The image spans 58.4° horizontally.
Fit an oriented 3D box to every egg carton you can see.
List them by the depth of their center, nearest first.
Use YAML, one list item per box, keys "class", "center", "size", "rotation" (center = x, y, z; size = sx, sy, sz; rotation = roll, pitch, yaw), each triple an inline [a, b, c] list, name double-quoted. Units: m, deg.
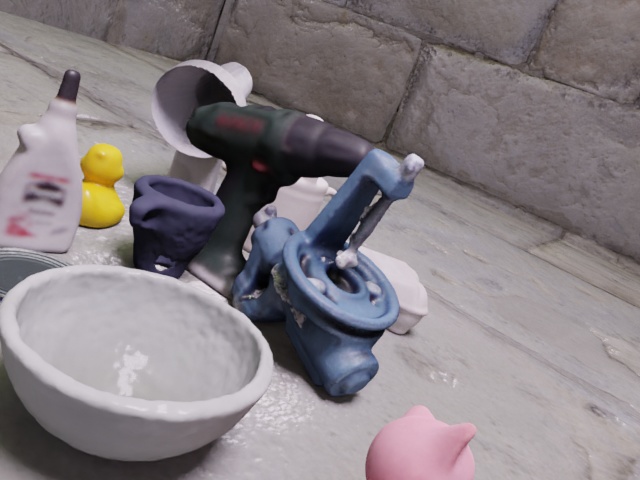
- class: "egg carton"
  center: [0.058, 0.055, 0.709]
  size: [0.150, 0.069, 0.107]
  rotation: [20, 16, -9]

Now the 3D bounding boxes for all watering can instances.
- class: "watering can"
  center: [-0.045, -0.075, 0.766]
  size: [0.100, 0.194, 0.173]
  rotation: [33, 19, 33]

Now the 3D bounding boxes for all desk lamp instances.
- class: "desk lamp"
  center: [-0.163, -0.150, 0.815]
  size: [0.118, 0.213, 0.203]
  rotation: [22, 16, -1]

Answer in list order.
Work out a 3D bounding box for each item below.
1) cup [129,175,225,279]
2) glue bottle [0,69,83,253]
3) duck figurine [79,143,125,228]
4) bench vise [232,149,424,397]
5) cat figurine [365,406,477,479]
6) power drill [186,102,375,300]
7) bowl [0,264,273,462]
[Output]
- class: "cup"
  center: [-0.157, -0.005, 0.572]
  size: [0.091, 0.095, 0.118]
  rotation: [26, 16, 12]
- class: "glue bottle"
  center: [-0.248, -0.072, 0.524]
  size: [0.078, 0.173, 0.037]
  rotation: [6, 22, -44]
- class: "duck figurine"
  center: [-0.256, -0.068, 0.658]
  size: [0.078, 0.086, 0.104]
  rotation: [19, 16, -12]
- class: "bench vise"
  center: [-0.002, 0.002, 0.527]
  size: [0.206, 0.220, 0.122]
  rotation: [31, 18, 27]
- class: "cat figurine"
  center: [0.043, 0.146, 0.309]
  size: [0.067, 0.118, 0.128]
  rotation: [28, 17, 21]
- class: "power drill"
  center: [-0.065, -0.046, 0.618]
  size: [0.229, 0.208, 0.076]
  rotation: [30, 18, 26]
- class: "bowl"
  center: [-0.119, 0.085, 0.366]
  size: [0.167, 0.075, 0.167]
  rotation: [21, 16, -6]
